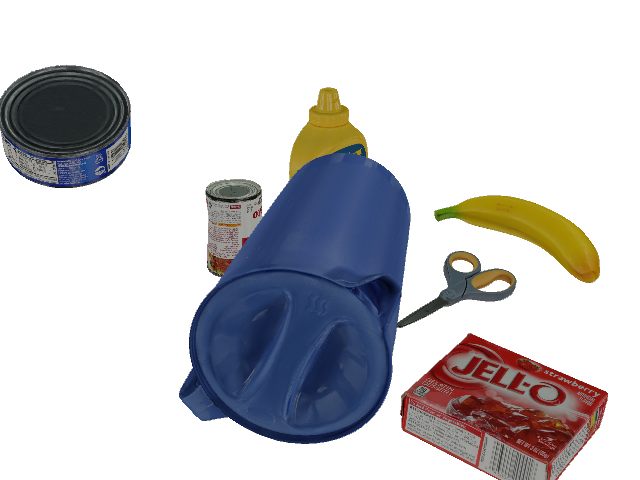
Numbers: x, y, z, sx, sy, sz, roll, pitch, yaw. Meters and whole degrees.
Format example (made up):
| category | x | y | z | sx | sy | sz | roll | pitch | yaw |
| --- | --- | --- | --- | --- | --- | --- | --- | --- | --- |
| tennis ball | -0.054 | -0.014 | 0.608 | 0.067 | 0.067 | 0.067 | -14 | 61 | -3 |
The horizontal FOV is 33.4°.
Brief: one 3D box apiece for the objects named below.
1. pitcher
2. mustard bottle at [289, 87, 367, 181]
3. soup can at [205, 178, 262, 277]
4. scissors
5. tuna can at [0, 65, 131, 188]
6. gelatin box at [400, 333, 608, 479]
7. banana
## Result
| category | x | y | z | sx | sy | sz | roll | pitch | yaw |
| --- | --- | --- | --- | --- | --- | --- | --- | --- | --- |
| pitcher | -0.008 | 0.032 | 0.785 | 0.149 | 0.145 | 0.242 | 8 | 27 | 8 |
| mustard bottle | 0.010 | -0.064 | 1.111 | 0.096 | 0.192 | 0.058 | -23 | 32 | -39 |
| soup can | -0.102 | -0.015 | 1.268 | 0.068 | 0.102 | 0.068 | 0 | 25 | 0 |
| scissors | 0.141 | 0.053 | 1.236 | 0.201 | 0.016 | 0.096 | -10 | 40 | -34 |
| tuna can | -0.169 | -0.076 | 0.709 | 0.086 | 0.086 | 0.034 | 0 | -40 | -7 |
| gelatin box | 0.099 | 0.092 | 0.581 | 0.089 | 0.030 | 0.073 | 23 | 36 | 30 |
| banana | 0.203 | -0.007 | 1.032 | 0.069 | 0.037 | 0.198 | -39 | 38 | -24 |
